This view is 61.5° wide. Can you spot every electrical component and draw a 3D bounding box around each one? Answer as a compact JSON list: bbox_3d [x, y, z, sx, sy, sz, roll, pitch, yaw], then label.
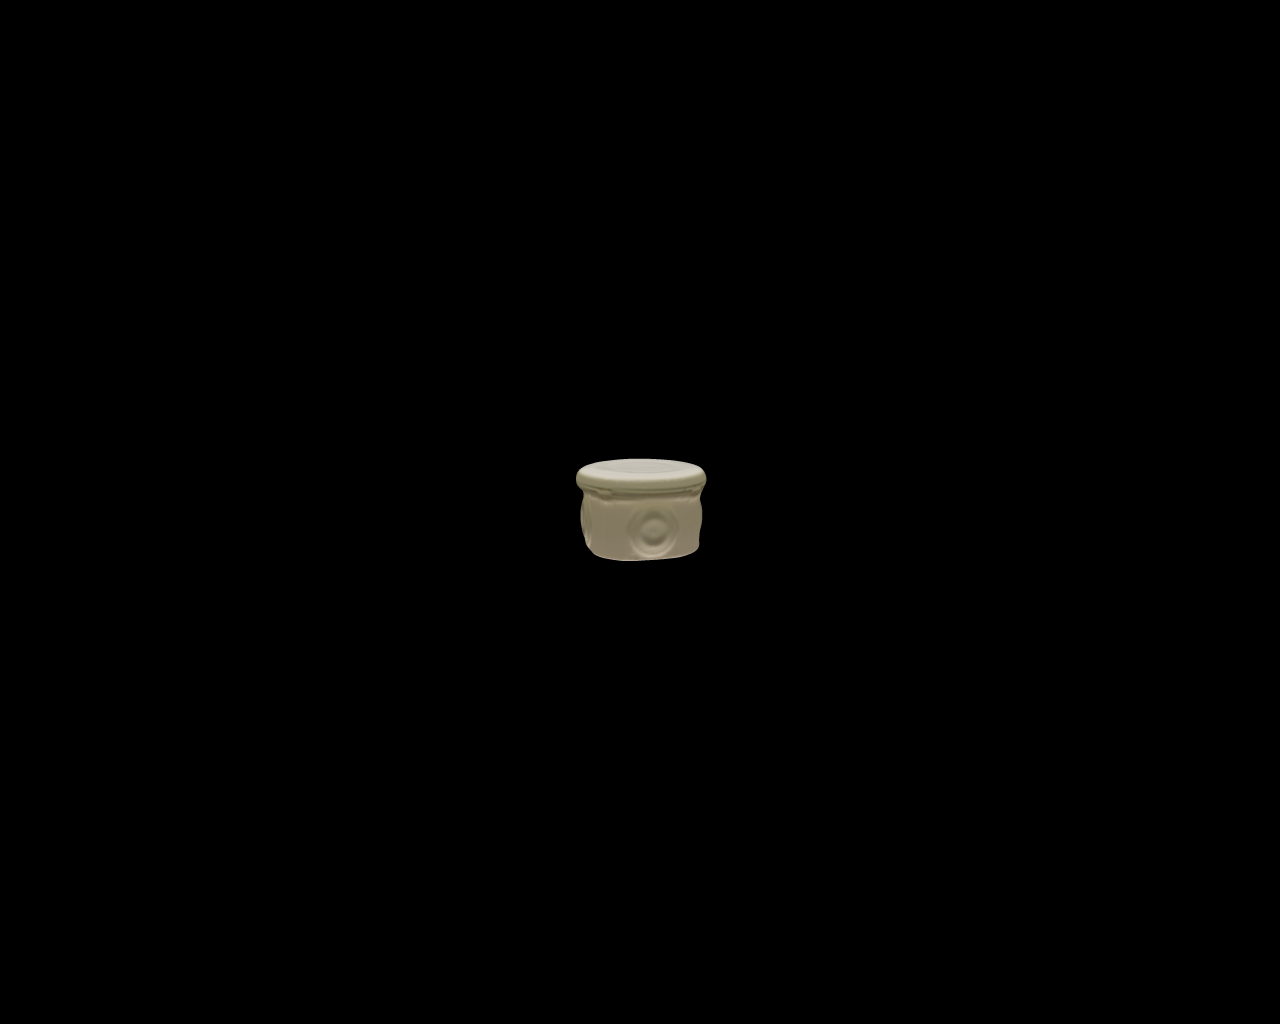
[{"bbox_3d":[0.001,-0.003,0.650,0.080,0.051,0.080,0,11,0],"label":"electrical component"}]
